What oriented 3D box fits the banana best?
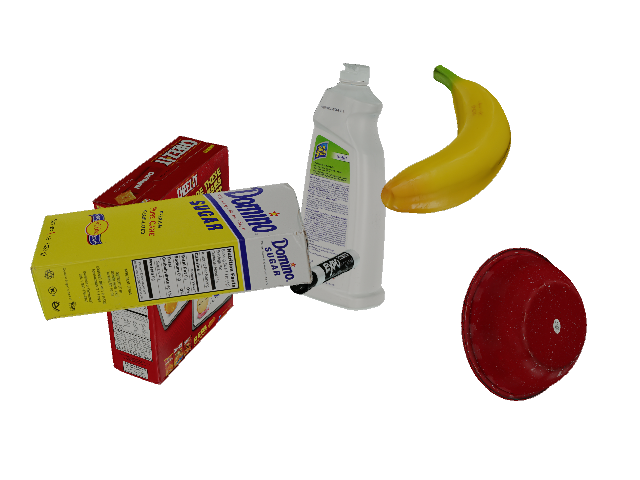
[{"bbox_3d":[0.093,-0.063,0.729,0.070,0.037,0.197,12,33,10],"label":"banana"}]

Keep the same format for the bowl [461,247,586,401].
[{"bbox_3d":[0.223,0.087,1.103,0.161,0.162,0.055,0,-2,-34],"label":"bowl"}]

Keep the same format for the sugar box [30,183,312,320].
[{"bbox_3d":[-0.098,0.004,0.718,0.176,0.048,0.093,-11,25,-4],"label":"sugar box"}]

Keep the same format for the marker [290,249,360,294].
[{"bbox_3d":[0.004,0.027,0.952,0.020,0.020,0.121,0,10,25],"label":"marker"}]

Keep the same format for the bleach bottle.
[{"bbox_3d":[0.030,-0.059,1.135,0.103,0.251,0.067,16,16,36],"label":"bleach bottle"}]

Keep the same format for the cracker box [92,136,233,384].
[{"bbox_3d":[-0.163,0.019,1.145,0.072,0.214,0.164,14,35,21],"label":"cracker box"}]
